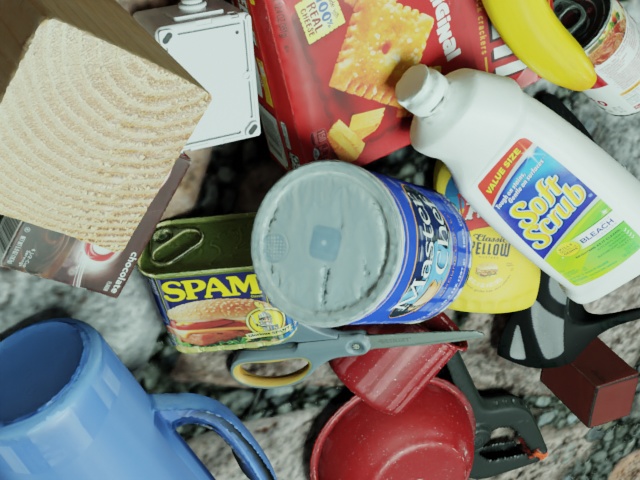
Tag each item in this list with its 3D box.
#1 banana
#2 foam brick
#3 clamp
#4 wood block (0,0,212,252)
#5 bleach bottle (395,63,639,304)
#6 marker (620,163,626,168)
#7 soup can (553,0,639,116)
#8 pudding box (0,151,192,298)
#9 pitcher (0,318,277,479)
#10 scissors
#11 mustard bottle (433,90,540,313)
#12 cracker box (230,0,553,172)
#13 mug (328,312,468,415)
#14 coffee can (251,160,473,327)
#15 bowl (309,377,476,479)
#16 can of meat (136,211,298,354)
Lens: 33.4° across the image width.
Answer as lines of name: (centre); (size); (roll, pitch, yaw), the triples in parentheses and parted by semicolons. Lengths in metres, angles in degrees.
banana: (0.133, -0.166, 0.675); (0.070, 0.037, 0.198); (-6, 136, 15)
foam brick: (0.257, 0.132, 1.024); (0.052, 0.078, 0.051); (-13, 126, -22)
clamp: (0.132, 0.187, 1.010); (0.209, 0.036, 0.165); (28, 104, -36)
wood block: (-0.149, -0.091, 0.544); (0.090, 0.206, 0.091); (22, 106, -39)
bleach bottle: (0.141, -0.044, 0.750); (0.250, 0.068, 0.103); (30, 127, -35)
marker: (0.251, -0.014, 0.964); (0.020, 0.020, 0.121); (-9, 124, -27)
soup can: (0.219, -0.147, 0.825); (0.102, 0.069, 0.068); (28, 102, -41)
pudding box: (-0.150, -0.026, 0.699); (0.089, 0.039, 0.113); (21, 107, -39)
pitcher: (-0.144, 0.168, 0.773); (0.149, 0.145, 0.242); (-58, 138, -35)
scissors: (0.013, 0.065, 0.807); (0.202, 0.016, 0.096); (-19, 121, 22)
mustard bottle: (0.137, -0.035, 0.846); (0.096, 0.058, 0.192); (4, 119, 0)
cracker box: (0.055, -0.150, 0.720); (0.213, 0.072, 0.164); (-26, 130, -16)
mug: (0.064, 0.087, 0.878); (0.081, 0.093, 0.117); (-51, 161, 13)
coffee can: (0.032, 0.006, 0.710); (0.103, 0.103, 0.140); (-57, 157, 12)
bowl: (0.075, 0.200, 0.936); (0.162, 0.055, 0.162); (-9, 120, -17)
can of meat: (-0.069, 0.032, 0.756); (0.102, 0.057, 0.084); (-6, 132, 8)
